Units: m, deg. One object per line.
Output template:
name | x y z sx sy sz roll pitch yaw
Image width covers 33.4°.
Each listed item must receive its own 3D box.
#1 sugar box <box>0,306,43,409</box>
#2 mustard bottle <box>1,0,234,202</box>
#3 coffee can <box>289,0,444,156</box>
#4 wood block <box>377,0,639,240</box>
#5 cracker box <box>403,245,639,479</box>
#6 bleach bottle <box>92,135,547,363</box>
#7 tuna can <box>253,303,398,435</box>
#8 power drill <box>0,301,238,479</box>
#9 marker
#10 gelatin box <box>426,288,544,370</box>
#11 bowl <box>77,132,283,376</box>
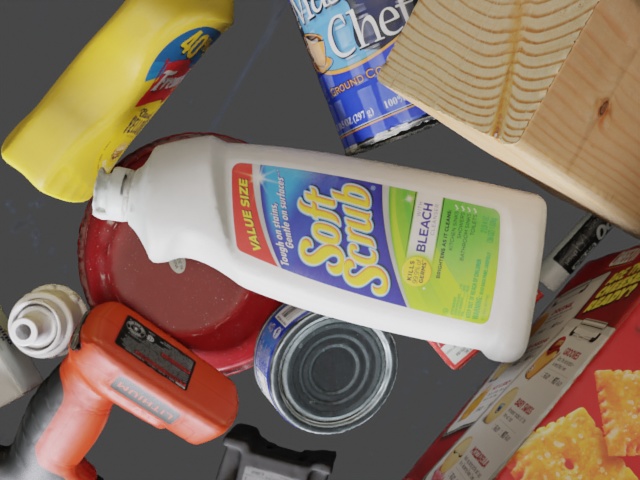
sugar box | -0.281 0.100 0.698 0.176 0.048 0.093 -30 91 8
mustard bottle | -0.107 -0.111 0.644 0.058 0.096 0.192 41 96 3
coffee can | 0.038 -0.132 0.626 0.103 0.102 0.140 -21 91 6
wood block | 0.135 -0.073 0.562 0.090 0.205 0.091 33 97 38
cracker box | 0.131 0.101 0.575 0.072 0.164 0.213 42 81 1
bleach bottle | -0.004 0.001 0.610 0.250 0.068 0.102 9 87 -2
tuna can | 0.004 0.075 0.658 0.086 0.034 0.086 -5 106 -19
power drill | -0.134 0.143 0.653 0.184 0.057 0.188 37 110 -14
marker | 0.178 -0.018 0.661 0.020 0.020 0.121 41 96 2
gelatin box | 0.083 0.025 0.667 0.073 0.030 0.089 -41 89 5
bowl | -0.081 0.012 0.669 0.162 0.055 0.162 0 93 6
